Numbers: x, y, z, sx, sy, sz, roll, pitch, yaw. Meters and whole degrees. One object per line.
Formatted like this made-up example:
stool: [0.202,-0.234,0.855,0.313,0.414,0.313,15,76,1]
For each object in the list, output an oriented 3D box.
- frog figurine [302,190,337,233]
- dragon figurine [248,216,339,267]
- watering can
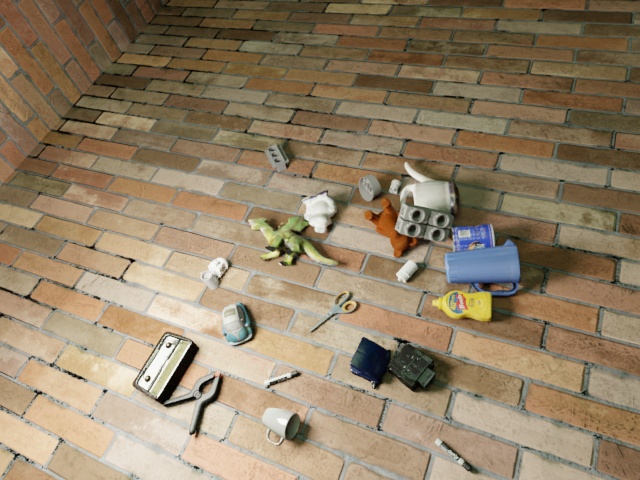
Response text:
frog figurine: [0.006,-0.105,2.079,0.138,0.121,0.161,-16,81,-10]
dragon figurine: [-0.099,-0.014,2.038,0.411,0.119,0.248,11,50,12]
watering can: [0.427,-0.193,2.018,0.224,0.101,0.356,-3,50,12]
